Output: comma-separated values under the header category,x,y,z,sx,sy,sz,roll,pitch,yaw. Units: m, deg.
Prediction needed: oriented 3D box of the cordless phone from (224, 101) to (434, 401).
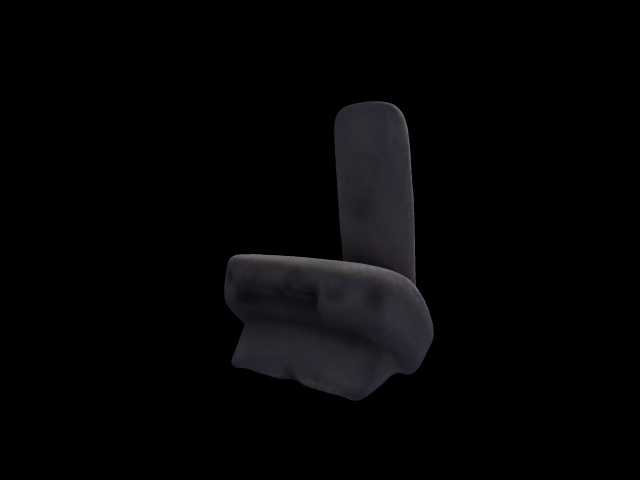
category,x,y,z,sx,sy,sz,roll,pitch,yaw
cordless phone,0.004,0.001,0.400,0.147,0.185,0.094,4,8,28
